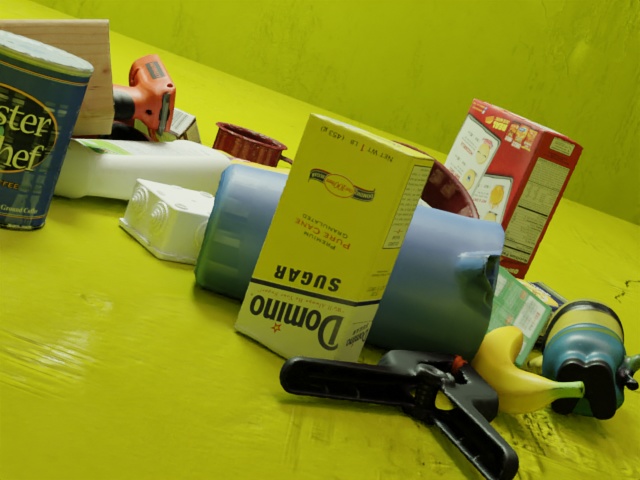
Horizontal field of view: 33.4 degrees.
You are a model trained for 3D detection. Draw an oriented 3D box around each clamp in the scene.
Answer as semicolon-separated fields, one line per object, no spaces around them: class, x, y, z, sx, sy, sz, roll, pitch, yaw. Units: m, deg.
clamp;0.067;0.108;0.764;0.164;0.036;0.209;22;9;10

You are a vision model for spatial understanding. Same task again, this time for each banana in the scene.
banana;0.158;0.109;0.886;0.069;0.037;0.198;-3;10;-4

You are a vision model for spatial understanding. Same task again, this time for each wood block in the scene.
wood block;-0.295;-0.145;0.967;0.206;0.090;0.091;-3;-7;-13

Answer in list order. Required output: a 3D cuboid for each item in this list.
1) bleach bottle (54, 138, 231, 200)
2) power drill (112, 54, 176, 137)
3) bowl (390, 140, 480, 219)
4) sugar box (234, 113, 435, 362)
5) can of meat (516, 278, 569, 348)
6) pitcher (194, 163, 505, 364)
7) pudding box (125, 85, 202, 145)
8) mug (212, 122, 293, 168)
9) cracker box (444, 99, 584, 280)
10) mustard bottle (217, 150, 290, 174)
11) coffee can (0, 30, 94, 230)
bleach bottle;-0.208;-0.071;1.068;0.103;0.068;0.250;19;12;39
power drill;-0.256;-0.164;1.120;0.187;0.057;0.184;-3;36;-23
bowl;0.087;-0.027;1.115;0.162;0.055;0.162;20;43;-20
sugar box;0.008;0.005;0.787;0.093;0.176;0.048;25;11;27
can of meat;0.207;0.073;1.126;0.083;0.057;0.102;14;13;-22
pitcher;0.021;0.022;0.905;0.242;0.149;0.145;16;27;-6
pudding box;-0.197;-0.128;1.297;0.114;0.039;0.090;27;-29;23
mug;-0.085;-0.087;1.302;0.117;0.081;0.093;17;12;-15
cracker box;0.204;-0.043;1.266;0.072;0.214;0.164;16;12;-27
mustard bottle;-0.085;-0.064;1.196;0.192;0.058;0.096;17;3;41
coffee can;-0.255;-0.092;0.875;0.102;0.140;0.103;19;11;-4
